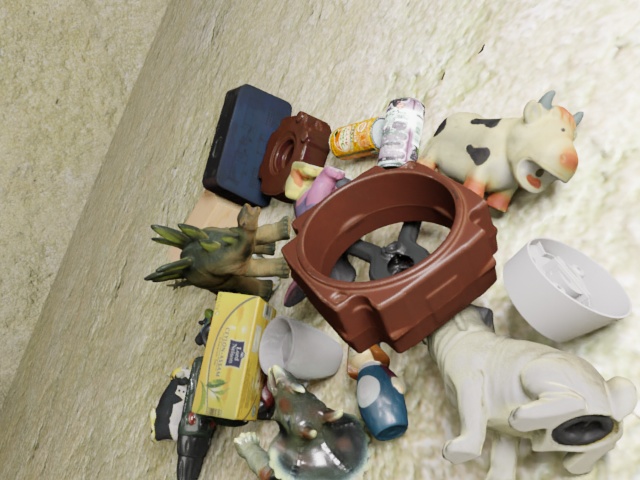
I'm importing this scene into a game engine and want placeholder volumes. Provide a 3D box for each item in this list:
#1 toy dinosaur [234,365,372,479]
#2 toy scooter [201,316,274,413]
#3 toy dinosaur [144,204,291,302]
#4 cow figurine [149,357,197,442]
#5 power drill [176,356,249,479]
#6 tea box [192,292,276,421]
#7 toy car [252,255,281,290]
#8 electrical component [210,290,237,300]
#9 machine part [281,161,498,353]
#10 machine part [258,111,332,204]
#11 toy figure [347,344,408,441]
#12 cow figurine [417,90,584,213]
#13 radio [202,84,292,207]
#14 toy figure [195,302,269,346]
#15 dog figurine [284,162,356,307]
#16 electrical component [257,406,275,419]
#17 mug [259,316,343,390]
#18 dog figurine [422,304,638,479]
[{"bbox_3d":[-0.045,0.361,0.692,0.192,0.131,0.404,10,89,57],"label":"toy dinosaur"},{"bbox_3d":[-0.101,0.173,0.860,0.135,0.075,0.184,-38,62,0],"label":"toy scooter"},{"bbox_3d":[-0.165,0.032,0.837,0.471,0.198,0.105,133,142,-65],"label":"toy dinosaur"},{"bbox_3d":[-0.280,0.311,1.057,0.068,0.098,0.167,-27,52,54],"label":"cow figurine"},{"bbox_3d":[-0.191,0.308,0.945,0.207,0.086,0.232,132,147,-52],"label":"power drill"},{"bbox_3d":[-0.120,0.169,0.775,0.068,0.098,0.169,6,70,14],"label":"tea box"},{"bbox_3d":[-0.136,0.034,1.013,0.056,0.073,0.202,-64,34,16],"label":"toy car"},{"bbox_3d":[-0.202,0.076,1.108,0.119,0.047,0.074,31,99,56],"label":"electrical component"},{"bbox_3d":[0.074,0.009,0.593,0.201,0.087,0.202,-35,37,-9],"label":"machine part"},{"bbox_3d":[-0.052,-0.153,1.005,0.179,0.056,0.179,-31,50,46],"label":"machine part"},{"bbox_3d":[0.068,0.171,0.677,0.064,0.057,0.155,-20,45,2],"label":"toy figure"},{"bbox_3d":[0.203,-0.101,0.600,0.195,0.085,0.127,38,107,59],"label":"cow figurine"},{"bbox_3d":[-0.147,-0.189,1.089,0.073,0.131,0.229,-2,73,53],"label":"radio"},{"bbox_3d":[-0.164,0.150,0.990,0.180,0.082,0.089,-34,50,45],"label":"toy figure"},{"bbox_3d":[-0.002,-0.002,0.818,0.192,0.108,0.219,19,92,55],"label":"dog figurine"},{"bbox_3d":[-0.086,0.259,0.876,0.094,0.021,0.063,-22,56,48],"label":"electrical component"},{"bbox_3d":[-0.024,0.169,0.757,0.081,0.107,0.109,12,85,56],"label":"mug"},{"bbox_3d":[0.182,0.113,0.512,0.172,0.121,0.191,-22,37,19],"label":"dog figurine"}]
